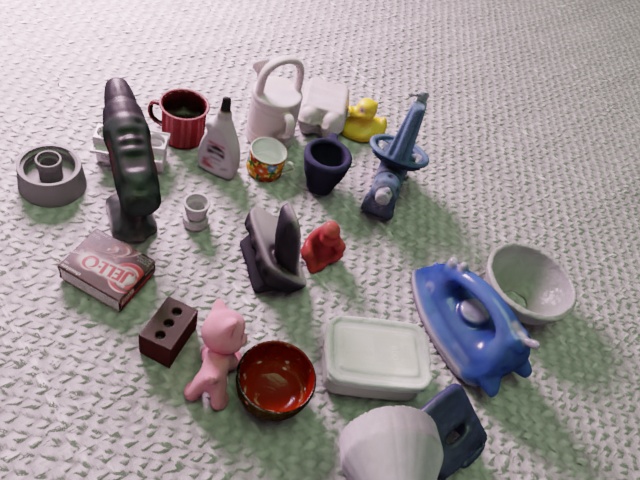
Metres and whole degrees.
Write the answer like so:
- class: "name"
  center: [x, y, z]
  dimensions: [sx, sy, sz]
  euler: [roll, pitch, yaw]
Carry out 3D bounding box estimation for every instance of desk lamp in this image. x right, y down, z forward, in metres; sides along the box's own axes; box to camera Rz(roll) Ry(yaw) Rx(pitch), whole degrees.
- class: "desk lamp"
  center: [0.074, 0.324, 0.657]
  dimensions: [0.118, 0.213, 0.203]
  euler: [8, 50, -10]

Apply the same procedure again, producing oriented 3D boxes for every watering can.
- class: "watering can"
  center: [-0.089, -0.279, 1.113]
  dimensions: [0.172, 0.194, 0.101]
  euler: [42, 53, 18]

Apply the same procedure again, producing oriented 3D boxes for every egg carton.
- class: "egg carton"
  center: [0.008, -0.283, 1.228]
  dimensions: [0.107, 0.069, 0.150]
  euler: [14, 49, -5]

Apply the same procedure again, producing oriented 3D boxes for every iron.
- class: "iron"
  center: [0.245, 0.112, 0.929]
  dimensions: [0.119, 0.141, 0.257]
  euler: [-19, 59, -29]

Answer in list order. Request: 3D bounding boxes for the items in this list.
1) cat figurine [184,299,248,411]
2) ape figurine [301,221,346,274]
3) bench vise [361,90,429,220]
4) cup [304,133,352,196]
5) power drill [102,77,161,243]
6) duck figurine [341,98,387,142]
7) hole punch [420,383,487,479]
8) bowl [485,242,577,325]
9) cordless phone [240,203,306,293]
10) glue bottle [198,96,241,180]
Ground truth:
- class: "cat figurine"
  center: [-0.139, 0.153, 0.796]
  dimensions: [0.067, 0.118, 0.128]
  euler: [15, 49, -4]
- class: "ape figurine"
  center: [0.009, 0.004, 0.979]
  dimensions: [0.078, 0.092, 0.076]
  euler: [9, 50, -9]
- class: "bench vise"
  center: [0.158, -0.154, 1.068]
  dimensions: [0.121, 0.220, 0.207]
  euler: [8, 50, -10]
- class: "cup"
  center: [0.009, -0.141, 1.095]
  dimensions: [0.092, 0.095, 0.118]
  euler: [15, 49, -4]
- class: "power drill"
  center: [-0.300, -0.107, 0.899]
  dimensions: [0.076, 0.208, 0.229]
  euler: [-10, 55, -23]
- class: "duck figurine"
  center: [0.100, -0.264, 1.229]
  dimensions: [0.105, 0.086, 0.077]
  euler: [0, 52, -17]
- class: "hole punch"
  center: [0.181, 0.273, 0.811]
  dimensions: [0.109, 0.091, 0.101]
  euler: [-27, 64, -33]
- class: "bowl"
  center: [0.364, 0.090, 1.027]
  dimensions: [0.167, 0.075, 0.167]
  euler: [8, 50, -10]
- class: "cordless phone"
  center: [-0.064, -0.013, 0.909]
  dimensions: [0.094, 0.185, 0.147]
  euler: [-11, 56, -24]
- class: "glue bottle"
  center: [-0.176, -0.187, 1.026]
  dimensions: [0.078, 0.173, 0.037]
  euler: [22, 49, 2]
